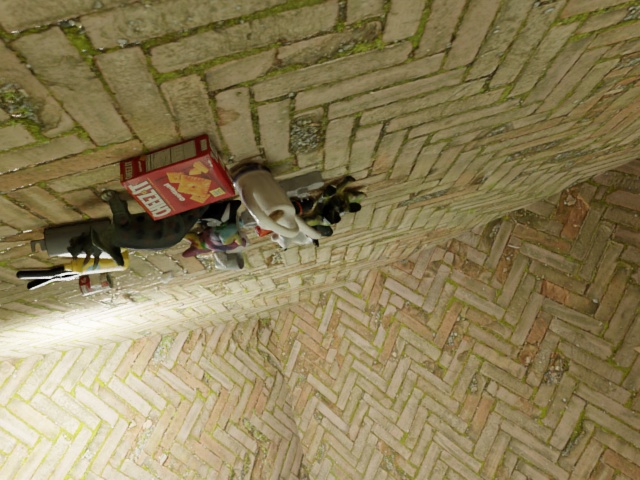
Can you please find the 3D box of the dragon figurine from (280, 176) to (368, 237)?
[{"bbox_3d":[0.005,-0.086,1.703,0.414,0.122,0.239,-28,-4,-26],"label":"dragon figurine"}]

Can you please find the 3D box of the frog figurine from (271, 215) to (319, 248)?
[{"bbox_3d":[-0.092,-0.028,1.875,0.159,0.124,0.136,-4,-17,24],"label":"frog figurine"}]

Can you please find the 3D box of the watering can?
[{"bbox_3d":[-0.121,-0.093,1.413,0.103,0.227,0.346,-40,-20,14],"label":"watering can"}]
